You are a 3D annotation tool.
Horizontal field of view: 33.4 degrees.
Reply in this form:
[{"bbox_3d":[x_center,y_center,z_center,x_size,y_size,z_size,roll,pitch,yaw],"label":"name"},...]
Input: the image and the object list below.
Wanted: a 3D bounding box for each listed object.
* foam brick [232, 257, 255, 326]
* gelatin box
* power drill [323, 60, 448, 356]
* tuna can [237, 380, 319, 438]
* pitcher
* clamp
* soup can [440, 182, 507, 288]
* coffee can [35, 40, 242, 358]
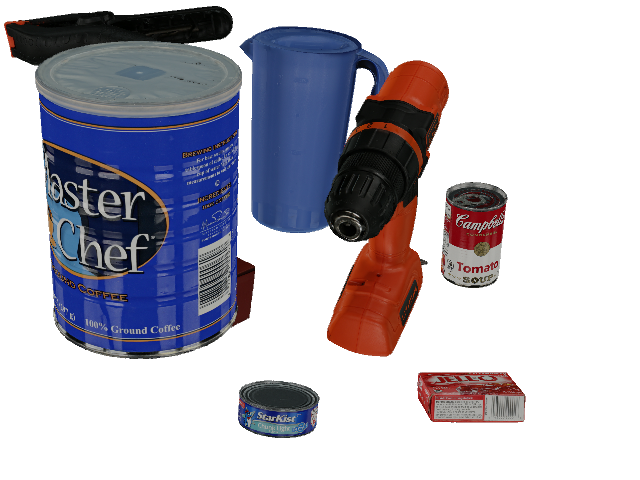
[{"bbox_3d":[-0.102,0.036,0.899,0.078,0.051,0.052,27,33,31],"label":"foam brick"},{"bbox_3d":[0.139,0.145,0.996,0.089,0.030,0.073,1,8,-3],"label":"gelatin box"},{"bbox_3d":[0.042,-0.009,0.747,0.057,0.188,0.184,16,42,13],"label":"power drill"},{"bbox_3d":[-0.045,0.180,1.138,0.086,0.034,0.086,5,12,-1],"label":"tuna can"},{"bbox_3d":[-0.015,-0.135,1.322,0.144,0.243,0.149,-10,28,-30],"label":"pitcher"},{"bbox_3d":[-0.153,-0.153,0.795,0.172,0.039,0.120,11,22,29],"label":"clamp"},{"bbox_3d":[0.172,-0.006,1.208,0.068,0.102,0.068,0,29,0],"label":"soup can"},{"bbox_3d":[-0.094,-0.024,0.565,0.103,0.140,0.103,2,27,-1],"label":"coffee can"}]
